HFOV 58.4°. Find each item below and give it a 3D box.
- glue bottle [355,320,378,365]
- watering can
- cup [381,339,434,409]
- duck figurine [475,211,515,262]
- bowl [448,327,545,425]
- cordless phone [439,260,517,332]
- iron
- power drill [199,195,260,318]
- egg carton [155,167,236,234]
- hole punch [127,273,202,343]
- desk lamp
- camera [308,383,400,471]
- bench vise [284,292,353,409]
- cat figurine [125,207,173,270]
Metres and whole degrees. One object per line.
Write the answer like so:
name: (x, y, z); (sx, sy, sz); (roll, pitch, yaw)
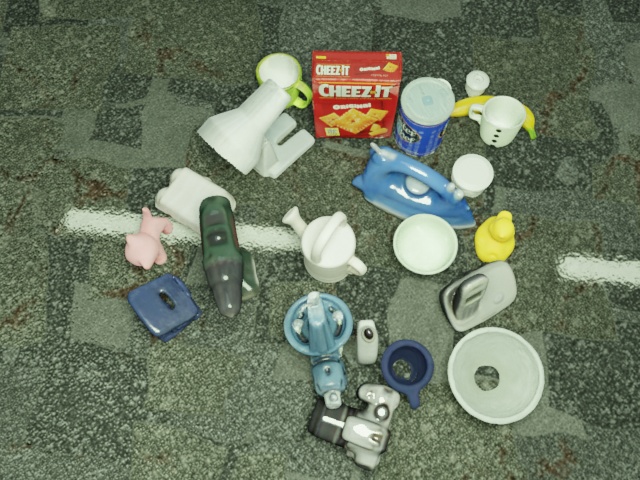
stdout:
glue bottle: (0.082, 0.172, 1.002); (0.037, 0.173, 0.078); (-5, 72, 0)
watering can: (0.008, 0.006, 1.046); (0.172, 0.194, 0.101); (14, 73, 6)
cup: (0.154, 0.241, 1.019); (0.091, 0.095, 0.117); (-10, 72, -2)
duck figurine: (0.343, -0.007, 1.101); (0.077, 0.086, 0.104); (18, 73, 7)
bowl: (0.306, 0.244, 1.026); (0.167, 0.075, 0.167); (0, 72, 1)
cordless phone: (0.292, 0.087, 1.019); (0.147, 0.185, 0.094); (-31, 74, -8)
iron: (0.196, -0.107, 1.106); (0.258, 0.141, 0.119); (26, 74, 9)
power drill: (-0.163, 0.045, 1.029); (0.075, 0.208, 0.229); (-14, 72, -3)
egg carton: (-0.247, -0.076, 1.142); (0.150, 0.069, 0.107); (29, 75, 10)
hole punch: (-0.289, 0.120, 1.069); (0.101, 0.091, 0.108); (-39, 75, -10)
desk lamp: (-0.120, -0.206, 1.106); (0.118, 0.213, 0.203); (43, 78, 14)
camera: (0.056, 0.311, 0.996); (0.136, 0.101, 0.143); (18, 73, 7)
bench vise: (0.014, 0.172, 0.979); (0.121, 0.220, 0.207); (-28, 74, -7)
cat figurine: (-0.334, 0.000, 1.094); (0.067, 0.118, 0.128); (2, 72, 2)
